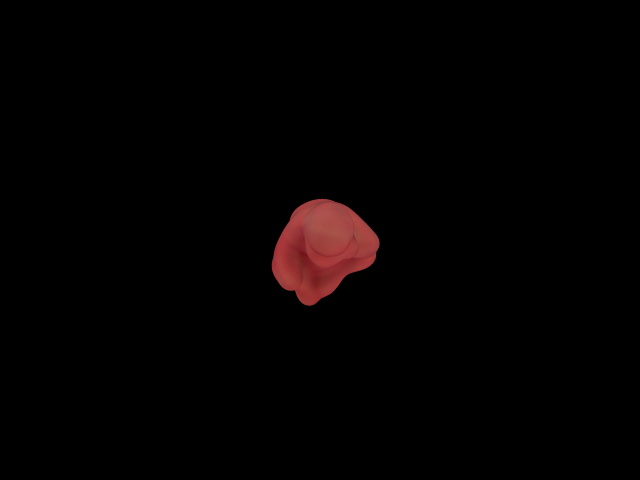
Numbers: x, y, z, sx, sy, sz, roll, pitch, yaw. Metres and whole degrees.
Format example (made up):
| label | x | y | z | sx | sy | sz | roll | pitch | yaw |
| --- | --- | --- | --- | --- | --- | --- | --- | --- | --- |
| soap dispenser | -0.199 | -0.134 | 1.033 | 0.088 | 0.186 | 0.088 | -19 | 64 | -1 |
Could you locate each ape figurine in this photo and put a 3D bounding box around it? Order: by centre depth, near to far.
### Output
| label | x | y | z | sx | sy | sz | roll | pitch | yaw |
| --- | --- | --- | --- | --- | --- | --- | --- | --- | --- |
| ape figurine | 0.004 | 0.001 | 0.400 | 0.078 | 0.092 | 0.076 | 0 | 74 | 0 |
